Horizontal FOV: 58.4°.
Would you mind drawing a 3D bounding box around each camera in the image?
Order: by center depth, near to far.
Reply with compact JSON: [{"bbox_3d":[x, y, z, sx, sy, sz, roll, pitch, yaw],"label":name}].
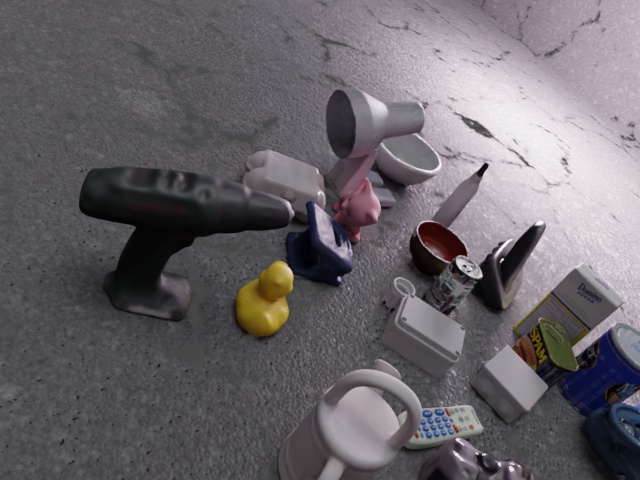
[{"bbox_3d":[0.194,0.324,0.671,0.143,0.100,0.137,33,37,0],"label":"camera"}]

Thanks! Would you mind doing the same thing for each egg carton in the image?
[{"bbox_3d":[-0.061,-0.093,0.986,0.151,0.069,0.107,18,39,-19],"label":"egg carton"}]

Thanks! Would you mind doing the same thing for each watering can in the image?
[{"bbox_3d":[0.037,0.200,0.621,0.101,0.194,0.173,23,38,-12],"label":"watering can"}]

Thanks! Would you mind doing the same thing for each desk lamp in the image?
[{"bbox_3d":[0.089,-0.175,1.068,0.204,0.213,0.117,1,46,-35],"label":"desk lamp"}]

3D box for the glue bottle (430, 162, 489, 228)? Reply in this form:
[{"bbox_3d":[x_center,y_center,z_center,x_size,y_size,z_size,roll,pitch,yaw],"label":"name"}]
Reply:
[{"bbox_3d":[0.284,-0.088,1.145,0.037,0.173,0.078,41,38,12],"label":"glue bottle"}]

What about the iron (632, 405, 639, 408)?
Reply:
[{"bbox_3d":[0.581,0.340,0.901,0.119,0.141,0.258,21,38,-14],"label":"iron"}]

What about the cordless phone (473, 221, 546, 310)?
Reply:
[{"bbox_3d":[0.370,0.030,1.063,0.094,0.185,0.148,40,37,11],"label":"cordless phone"}]

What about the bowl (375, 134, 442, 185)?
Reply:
[{"bbox_3d":[0.175,-0.173,1.245,0.168,0.074,0.167,20,38,-16],"label":"bowl"}]

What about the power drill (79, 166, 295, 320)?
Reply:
[{"bbox_3d":[-0.171,0.001,0.684,0.230,0.208,0.075,15,40,-22],"label":"power drill"}]

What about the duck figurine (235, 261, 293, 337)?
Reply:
[{"bbox_3d":[-0.068,0.073,0.780,0.077,0.086,0.104,26,37,-9],"label":"duck figurine"}]

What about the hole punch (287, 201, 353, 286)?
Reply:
[{"bbox_3d":[0.008,0.003,0.910,0.101,0.091,0.108,15,40,-22],"label":"hole punch"}]

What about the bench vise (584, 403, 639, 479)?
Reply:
[{"bbox_3d":[0.512,0.304,0.826,0.122,0.219,0.207,-2,48,-37],"label":"bench vise"}]

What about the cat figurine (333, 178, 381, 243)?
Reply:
[{"bbox_3d":[0.069,-0.060,1.003,0.067,0.117,0.128,25,37,-10],"label":"cat figurine"}]
